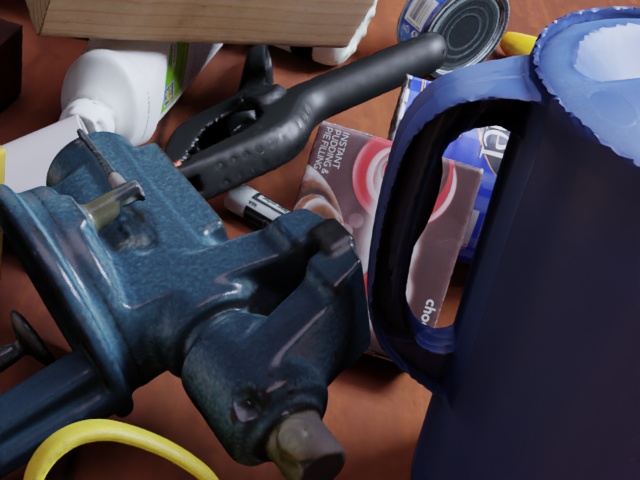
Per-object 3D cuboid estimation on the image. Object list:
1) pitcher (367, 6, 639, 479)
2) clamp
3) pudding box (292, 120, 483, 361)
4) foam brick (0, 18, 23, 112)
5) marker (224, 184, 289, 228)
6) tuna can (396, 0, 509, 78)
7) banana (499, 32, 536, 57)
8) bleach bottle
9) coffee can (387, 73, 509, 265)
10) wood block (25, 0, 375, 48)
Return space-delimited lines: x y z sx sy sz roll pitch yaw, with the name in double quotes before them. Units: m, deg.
"pitcher" 0.106 0.035 0.443 0.149 0.243 0.144 38 44 28
"clamp" -0.038 -0.083 0.690 0.165 0.036 0.209 9 39 44
"pudding box" 0.028 0.003 0.570 0.090 0.113 0.039 17 0 5
"foam brick" -0.227 -0.103 0.664 0.053 0.051 0.078 18 38 5
"marker" -0.004 0.001 0.632 0.121 0.020 0.020 30 41 20
"tuna can" 0.103 -0.167 0.821 0.086 0.086 0.034 -14 47 -31
"banana" 0.237 -0.122 0.852 0.198 0.037 0.069 18 21 3
"bleach bottle" -0.109 -0.138 0.703 0.068 0.103 0.250 13 38 7
"coffee can" 0.105 -0.033 0.641 0.140 0.103 0.102 15 38 1
"wood block" -0.069 -0.179 0.639 0.205 0.090 0.091 -4 57 -31
